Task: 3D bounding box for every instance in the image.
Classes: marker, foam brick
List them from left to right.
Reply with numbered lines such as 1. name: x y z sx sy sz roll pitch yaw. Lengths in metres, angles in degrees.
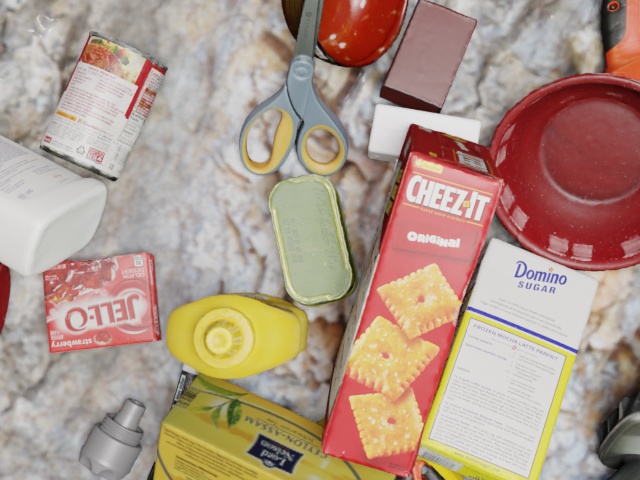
1. marker: -0.116 0.150 0.861 0.020 0.020 0.121 17 88 3
2. foam brick: 0.086 -0.144 0.850 0.051 0.053 0.078 23 88 3

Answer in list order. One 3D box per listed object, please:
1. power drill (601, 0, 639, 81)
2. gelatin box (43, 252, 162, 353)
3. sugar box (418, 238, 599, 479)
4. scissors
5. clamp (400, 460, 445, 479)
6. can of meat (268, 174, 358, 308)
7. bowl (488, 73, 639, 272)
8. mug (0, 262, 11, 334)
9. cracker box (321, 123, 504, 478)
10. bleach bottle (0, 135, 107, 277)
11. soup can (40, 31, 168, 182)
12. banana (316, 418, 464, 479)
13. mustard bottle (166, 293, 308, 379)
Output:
1. power drill: 0.284 -0.201 0.844 0.184 0.057 0.187 -5 84 6
2. gelatin box: -0.176 0.051 0.862 0.089 0.030 0.073 -6 87 2
3. sugar box: 0.142 0.096 0.816 0.093 0.048 0.176 23 67 3
4. scissors: 0.001 -0.119 0.814 0.096 0.016 0.202 21 130 -15
5. clamp: 0.098 0.263 0.760 0.164 0.036 0.210 -4 77 10
6. can of meat: -0.005 0.001 0.831 0.057 0.084 0.102 -12 87 1
7. bowl: 0.211 -0.058 0.820 0.162 0.055 0.162 8 118 15
8. mug: -0.297 0.059 0.845 0.081 0.093 0.117 11 119 -3
9. cracker box: 0.065 0.035 0.763 0.072 0.164 0.214 17 104 1
10. bleach bottle: -0.300 -0.067 0.849 0.251 0.102 0.068 30 119 11
11. soup can: -0.172 -0.105 0.851 0.068 0.068 0.102 24 89 3
12. banana: 0.072 0.187 0.825 0.198 0.037 0.070 38 102 25
13. mustard bottle: -0.061 0.068 0.776 0.096 0.191 0.058 5 88 2
